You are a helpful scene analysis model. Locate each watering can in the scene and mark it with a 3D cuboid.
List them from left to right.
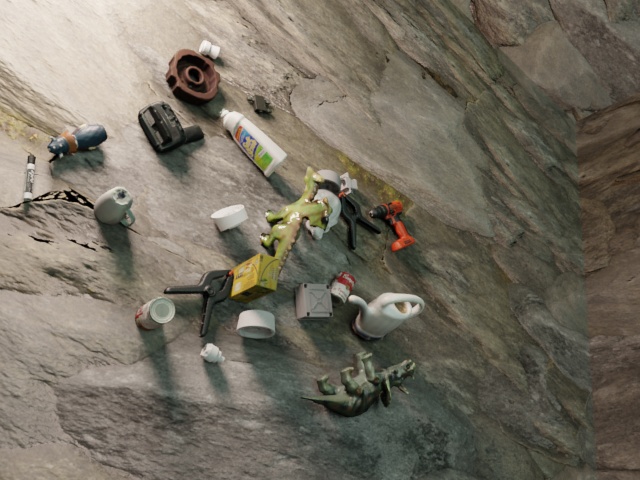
[{"bbox_3d":[0.182,0.237,1.672,0.347,0.220,0.106,8,48,-35],"label":"watering can"}]

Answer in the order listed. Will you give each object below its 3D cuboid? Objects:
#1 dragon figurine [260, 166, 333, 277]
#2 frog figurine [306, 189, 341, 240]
[{"bbox_3d":[-0.062,-0.044,1.589,0.121,0.240,0.419,28,54,-33],"label":"dragon figurine"},{"bbox_3d":[0.005,-0.087,1.738,0.135,0.122,0.163,51,34,-38],"label":"frog figurine"}]
